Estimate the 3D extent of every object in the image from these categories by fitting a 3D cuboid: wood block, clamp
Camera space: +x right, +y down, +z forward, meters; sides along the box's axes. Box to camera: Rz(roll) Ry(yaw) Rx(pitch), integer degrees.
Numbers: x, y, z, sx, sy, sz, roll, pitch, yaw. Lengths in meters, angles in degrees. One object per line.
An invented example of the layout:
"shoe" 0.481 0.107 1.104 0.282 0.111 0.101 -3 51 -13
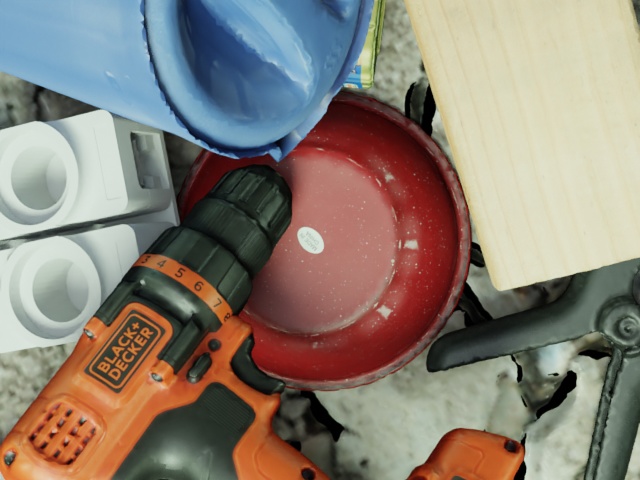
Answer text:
"wood block" 0.095 -0.094 0.483 0.090 0.090 0.206 -15 103 17
"clamp" 0.153 0.054 0.532 0.171 0.039 0.120 -38 95 6

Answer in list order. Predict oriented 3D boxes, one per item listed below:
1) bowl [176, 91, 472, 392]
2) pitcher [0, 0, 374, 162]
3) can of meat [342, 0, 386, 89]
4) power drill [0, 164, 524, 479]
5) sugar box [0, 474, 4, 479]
"bowl" -0.004 0.001 0.544 0.162 0.055 0.162 0 91 7
"pitcher" -0.107 -0.134 0.474 0.243 0.144 0.149 19 97 36
"can of meat" -0.009 -0.129 0.543 0.084 0.057 0.102 7 91 5
"power drill" -0.012 0.071 0.457 0.188 0.057 0.184 31 64 10
"sugar box" -0.140 0.151 0.569 0.176 0.048 0.093 -38 88 3
